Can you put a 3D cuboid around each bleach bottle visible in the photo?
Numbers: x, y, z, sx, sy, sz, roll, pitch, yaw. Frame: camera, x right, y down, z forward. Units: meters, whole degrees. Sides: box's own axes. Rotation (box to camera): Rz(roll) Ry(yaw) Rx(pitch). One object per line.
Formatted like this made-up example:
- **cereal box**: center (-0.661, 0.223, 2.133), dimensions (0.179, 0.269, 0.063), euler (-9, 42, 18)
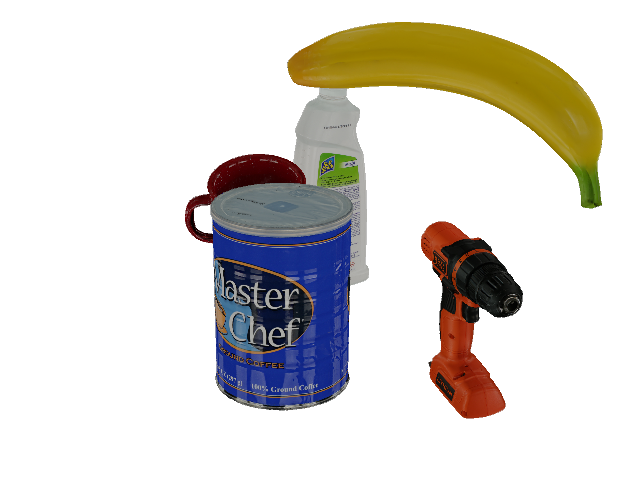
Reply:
- **bleach bottle**: center (0.014, -0.067, 1.244), dimensions (0.102, 0.251, 0.068), euler (-13, 30, -32)

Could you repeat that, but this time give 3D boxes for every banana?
- **banana**: center (0.080, -0.088, 0.609), dimensions (0.198, 0.069, 0.037), euler (24, -12, 11)

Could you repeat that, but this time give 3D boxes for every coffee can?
- **coffee can**: center (-0.028, 0.039, 0.788), dimensions (0.103, 0.140, 0.103), euler (0, 20, 0)

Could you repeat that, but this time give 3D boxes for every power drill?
- **power drill**: center (0.161, 0.090, 1.129), dimensions (0.057, 0.188, 0.184), euler (-9, 25, -13)

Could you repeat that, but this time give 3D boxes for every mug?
- **mug**: center (-0.072, -0.023, 1.027), dimensions (0.117, 0.081, 0.093), euler (-7, 40, -7)
